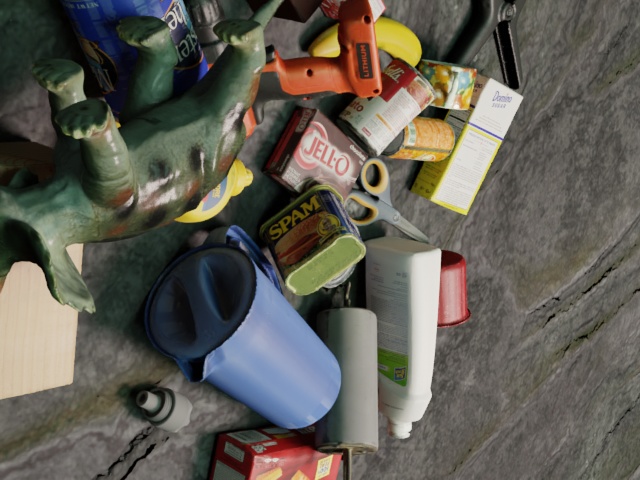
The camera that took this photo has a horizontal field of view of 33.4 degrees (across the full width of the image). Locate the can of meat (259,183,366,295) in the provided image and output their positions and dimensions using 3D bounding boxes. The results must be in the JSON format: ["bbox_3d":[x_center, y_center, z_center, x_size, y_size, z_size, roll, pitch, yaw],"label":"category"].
[{"bbox_3d":[-0.008,0.002,1.190,0.102,0.084,0.057,-36,139,12],"label":"can of meat"}]

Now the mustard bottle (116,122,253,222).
[{"bbox_3d":[-0.141,-0.066,1.067,0.191,0.058,0.096,-1,85,-49],"label":"mustard bottle"}]

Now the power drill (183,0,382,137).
[{"bbox_3d":[-0.038,-0.189,1.060,0.187,0.057,0.184,-11,135,2],"label":"power drill"}]

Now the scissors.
[{"bbox_3d":[0.093,-0.050,1.364,0.201,0.016,0.096,9,98,-49],"label":"scissors"}]

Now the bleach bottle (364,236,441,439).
[{"bbox_3d":[0.100,0.128,1.358,0.067,0.103,0.251,-10,107,-42],"label":"bleach bottle"}]

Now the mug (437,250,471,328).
[{"bbox_3d":[0.157,0.059,1.430,0.117,0.093,0.081,-43,133,-64],"label":"mug"}]

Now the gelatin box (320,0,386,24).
[{"bbox_3d":[0.021,-0.276,1.154,0.030,0.073,0.089,-55,137,-17],"label":"gelatin box"}]

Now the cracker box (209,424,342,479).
[{"bbox_3d":[-0.064,0.337,1.299,0.163,0.072,0.214,2,104,-48],"label":"cracker box"}]

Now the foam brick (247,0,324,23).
[{"bbox_3d":[-0.038,-0.262,1.092,0.051,0.078,0.053,-52,136,-18],"label":"foam brick"}]

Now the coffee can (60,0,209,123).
[{"bbox_3d":[-0.166,-0.188,0.960,0.102,0.103,0.140,-42,132,-29],"label":"coffee can"}]

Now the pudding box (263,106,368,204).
[{"bbox_3d":[-0.004,-0.087,1.225,0.113,0.039,0.090,38,76,-48],"label":"pudding box"}]

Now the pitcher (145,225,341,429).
[{"bbox_3d":[-0.071,0.106,1.172,0.149,0.145,0.242,-46,139,-4],"label":"pitcher"}]

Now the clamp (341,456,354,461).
[{"bbox_3d":[0.055,0.192,1.399,0.171,0.039,0.120,-55,141,-26],"label":"clamp"}]

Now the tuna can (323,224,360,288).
[{"bbox_3d":[0.008,0.012,1.282,0.085,0.034,0.086,-20,119,-42],"label":"tuna can"}]

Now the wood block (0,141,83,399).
[{"bbox_3d":[-0.271,0.024,0.937,0.090,0.091,0.206,-7,110,-46],"label":"wood block"}]

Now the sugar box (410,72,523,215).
[{"bbox_3d":[0.193,-0.127,1.405,0.093,0.048,0.176,16,100,-51],"label":"sugar box"}]

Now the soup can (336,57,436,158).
[{"bbox_3d":[0.077,-0.154,1.249,0.102,0.069,0.068,-46,136,-3],"label":"soup can"}]

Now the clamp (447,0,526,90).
[{"bbox_3d":[0.228,-0.296,1.401,0.164,0.036,0.210,-13,117,-44],"label":"clamp"}]

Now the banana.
[{"bbox_3d":[0.064,-0.228,1.247,0.197,0.037,0.070,6,100,-48],"label":"banana"}]
